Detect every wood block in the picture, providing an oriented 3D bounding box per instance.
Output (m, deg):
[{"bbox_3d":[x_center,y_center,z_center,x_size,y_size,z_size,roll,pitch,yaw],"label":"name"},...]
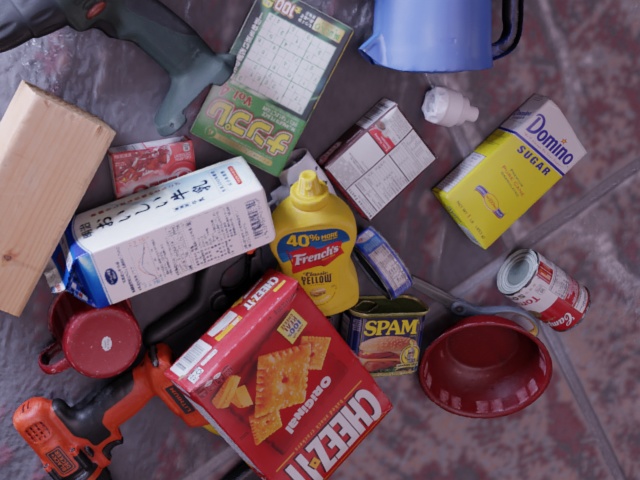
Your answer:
[{"bbox_3d":[-0.296,-0.043,1.058,0.090,0.090,0.206,27,95,-27],"label":"wood block"}]

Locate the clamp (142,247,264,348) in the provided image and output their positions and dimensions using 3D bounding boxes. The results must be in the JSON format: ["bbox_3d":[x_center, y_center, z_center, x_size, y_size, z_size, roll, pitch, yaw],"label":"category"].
[{"bbox_3d":[-0.122,0.068,1.191,0.120,0.039,0.171,14,102,-29],"label":"clamp"}]

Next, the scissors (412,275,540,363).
[{"bbox_3d":[0.172,0.099,1.325,0.201,0.016,0.096,15,124,-9],"label":"scissors"}]

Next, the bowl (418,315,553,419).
[{"bbox_3d":[0.201,0.145,1.310,0.162,0.055,0.162,2,128,2],"label":"bowl"}]

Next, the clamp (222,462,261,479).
[{"bbox_3d":[-0.033,0.305,1.299,0.209,0.036,0.164,-18,112,-14],"label":"clamp"}]

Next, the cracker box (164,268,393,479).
[{"bbox_3d":[-0.038,0.164,1.160,0.164,0.072,0.213,-45,120,-14],"label":"cracker box"}]

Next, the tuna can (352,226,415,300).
[{"bbox_3d":[0.069,0.027,1.226,0.033,0.086,0.086,-37,116,-6],"label":"tuna can"}]

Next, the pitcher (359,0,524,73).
[{"bbox_3d":[0.131,-0.299,1.130,0.149,0.145,0.243,-24,118,-60],"label":"pitcher"}]

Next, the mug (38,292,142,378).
[{"bbox_3d":[-0.245,0.102,1.127,0.117,0.082,0.093,-33,115,-9],"label":"mug"}]

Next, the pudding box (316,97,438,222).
[{"bbox_3d":[0.065,-0.091,1.215,0.113,0.039,0.090,-42,117,-3],"label":"pudding box"}]

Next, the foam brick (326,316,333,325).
[{"bbox_3d":[-0.017,0.121,1.240,0.053,0.051,0.078,-8,109,-19],"label":"foam brick"}]

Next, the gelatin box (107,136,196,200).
[{"bbox_3d":[-0.175,-0.067,1.131,0.089,0.030,0.073,-11,111,-18],"label":"gelatin box"}]

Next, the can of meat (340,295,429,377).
[{"bbox_3d":[0.073,0.115,1.272,0.102,0.057,0.084,0,109,-21],"label":"can of meat"}]

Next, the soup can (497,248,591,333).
[{"bbox_3d":[0.279,0.062,1.329,0.102,0.069,0.068,33,92,-26],"label":"soup can"}]

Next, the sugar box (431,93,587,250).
[{"bbox_3d":[0.228,-0.082,1.278,0.176,0.048,0.093,-43,116,-3],"label":"sugar box"}]

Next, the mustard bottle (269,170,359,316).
[{"bbox_3d":[-0.008,0.002,1.163,0.096,0.058,0.192,-5,133,-2],"label":"mustard bottle"}]

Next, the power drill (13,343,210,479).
[{"bbox_3d":[-0.214,0.214,1.175,0.187,0.057,0.184,-32,117,0],"label":"power drill"}]

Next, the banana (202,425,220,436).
[{"bbox_3d":[-0.073,0.203,1.251,0.197,0.037,0.070,12,103,-24],"label":"banana"}]
